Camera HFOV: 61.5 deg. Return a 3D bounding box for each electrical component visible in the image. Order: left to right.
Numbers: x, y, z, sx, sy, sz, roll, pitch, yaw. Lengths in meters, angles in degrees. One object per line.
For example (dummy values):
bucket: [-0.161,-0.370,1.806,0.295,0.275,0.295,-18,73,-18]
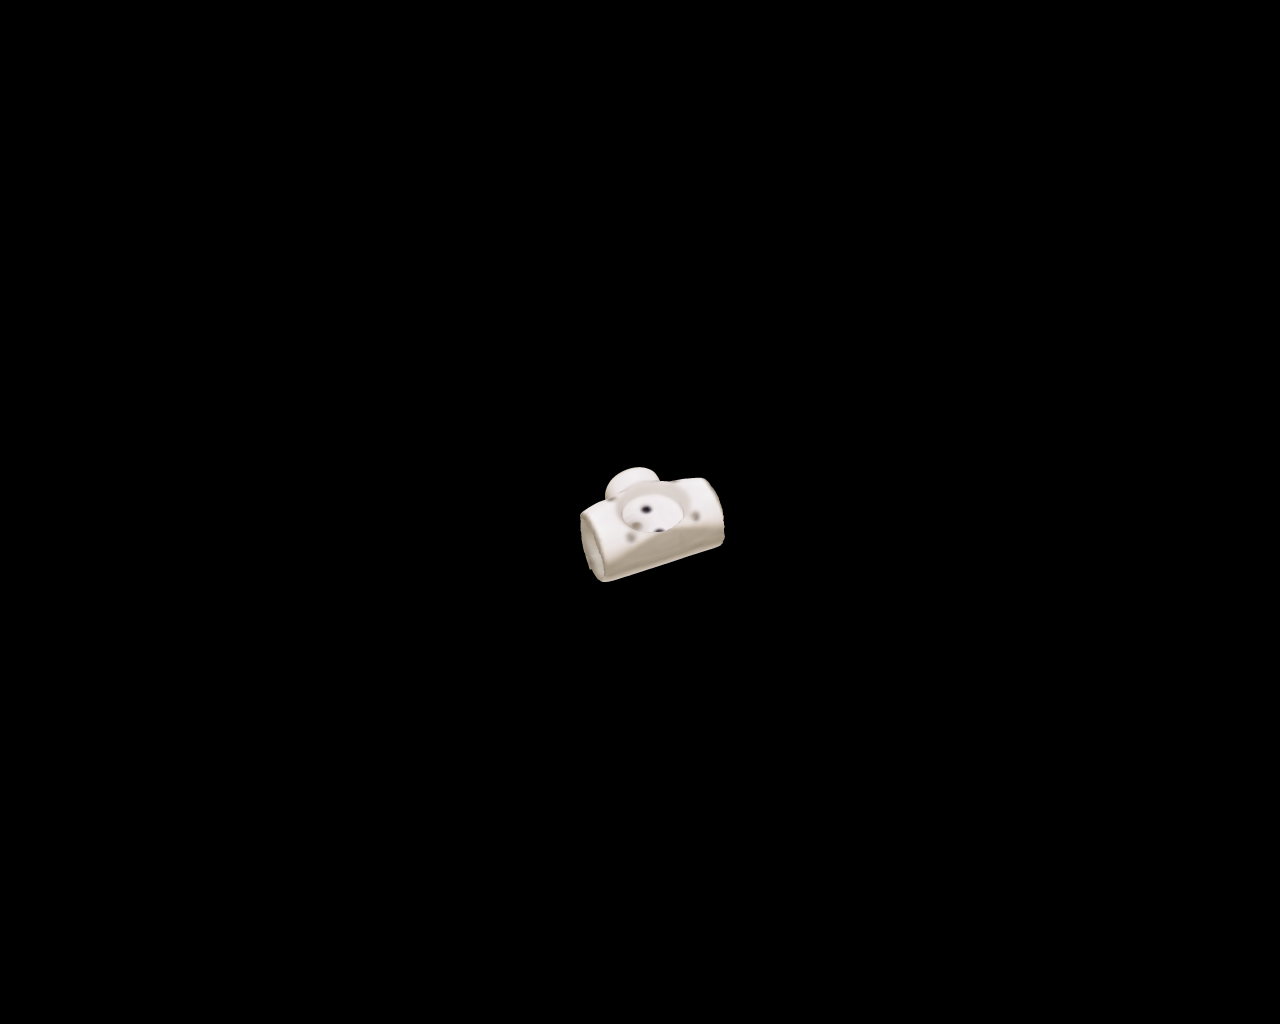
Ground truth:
electrical component: [0.001,-0.003,0.650,0.077,0.079,0.044,-17,-39,-14]
